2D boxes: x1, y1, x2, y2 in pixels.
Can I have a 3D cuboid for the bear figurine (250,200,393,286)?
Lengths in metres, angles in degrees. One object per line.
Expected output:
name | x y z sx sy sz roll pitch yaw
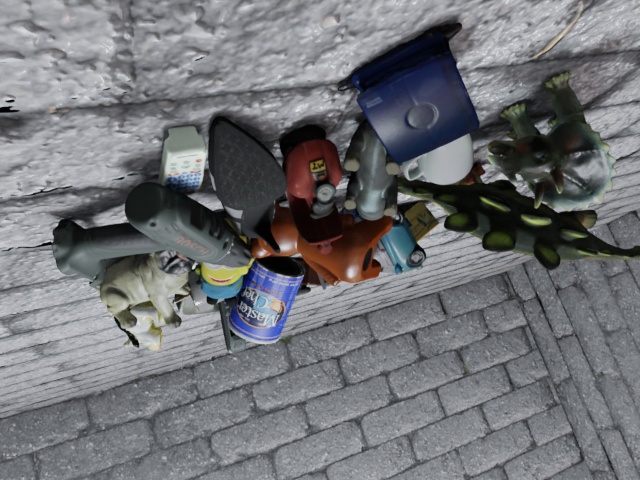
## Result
bear figurine | -0.004 -0.002 0.851 0.196 0.120 0.132 18 -159 25

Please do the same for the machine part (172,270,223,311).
machine part | -0.170 0.067 1.032 0.243 0.079 0.079 -24 167 -9

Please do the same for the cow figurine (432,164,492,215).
cow figurine | 0.268 -0.088 1.038 0.127 0.085 0.195 -34 162 28

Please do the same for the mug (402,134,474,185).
mug | 0.165 -0.132 0.764 0.110 0.081 0.107 -25 156 4

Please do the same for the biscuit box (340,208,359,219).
biscuit box | 0.062 -0.023 1.068 0.063 0.059 0.202 -11 164 -26

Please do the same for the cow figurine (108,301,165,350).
cow figurine | -0.334 0.152 0.983 0.098 0.068 0.167 5 140 -10

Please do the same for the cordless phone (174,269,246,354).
cordless phone | -0.223 0.151 1.112 0.089 0.184 0.146 -23 166 34

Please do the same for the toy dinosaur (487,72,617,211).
toy dinosaur | 0.376 -0.122 0.830 0.131 0.192 0.404 -25 163 29

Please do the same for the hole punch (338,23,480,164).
hole punch | 0.105 -0.153 0.589 0.142 0.092 0.115 -20 162 21

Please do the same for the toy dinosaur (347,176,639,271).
toy dinosaur | 0.279 -0.039 0.843 0.472 0.105 0.198 16 -167 18

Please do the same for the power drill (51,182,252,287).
power drill | -0.218 0.009 0.704 0.207 0.086 0.231 -6 160 11

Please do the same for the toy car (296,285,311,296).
toy car | -0.104 0.093 1.236 0.202 0.089 0.053 -5 163 -39

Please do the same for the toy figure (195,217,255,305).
toy figure | -0.165 0.039 0.892 0.082 0.089 0.180 -18 151 -22

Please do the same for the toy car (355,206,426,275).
toy car | 0.105 0.002 0.926 0.103 0.109 0.161 -37 126 -6

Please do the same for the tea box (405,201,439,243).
tea box | 0.162 -0.003 1.142 0.169 0.068 0.098 -35 177 -32

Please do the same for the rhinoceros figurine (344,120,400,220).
rhinoceros figurine | 0.074 -0.091 0.738 0.073 0.112 0.190 3 149 7

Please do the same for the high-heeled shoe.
high-heeled shoe | -0.106 -0.082 0.691 0.086 0.145 0.248 -29 139 -13

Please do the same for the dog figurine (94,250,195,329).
dog figurine | -0.281 0.039 0.854 0.172 0.121 0.190 1 136 -13

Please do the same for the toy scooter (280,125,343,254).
toy scooter | -0.007 -0.057 0.707 0.075 0.135 0.183 -14 164 -10

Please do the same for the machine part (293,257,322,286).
machine part | -0.041 0.066 1.147 0.179 0.056 0.179 6 179 0
